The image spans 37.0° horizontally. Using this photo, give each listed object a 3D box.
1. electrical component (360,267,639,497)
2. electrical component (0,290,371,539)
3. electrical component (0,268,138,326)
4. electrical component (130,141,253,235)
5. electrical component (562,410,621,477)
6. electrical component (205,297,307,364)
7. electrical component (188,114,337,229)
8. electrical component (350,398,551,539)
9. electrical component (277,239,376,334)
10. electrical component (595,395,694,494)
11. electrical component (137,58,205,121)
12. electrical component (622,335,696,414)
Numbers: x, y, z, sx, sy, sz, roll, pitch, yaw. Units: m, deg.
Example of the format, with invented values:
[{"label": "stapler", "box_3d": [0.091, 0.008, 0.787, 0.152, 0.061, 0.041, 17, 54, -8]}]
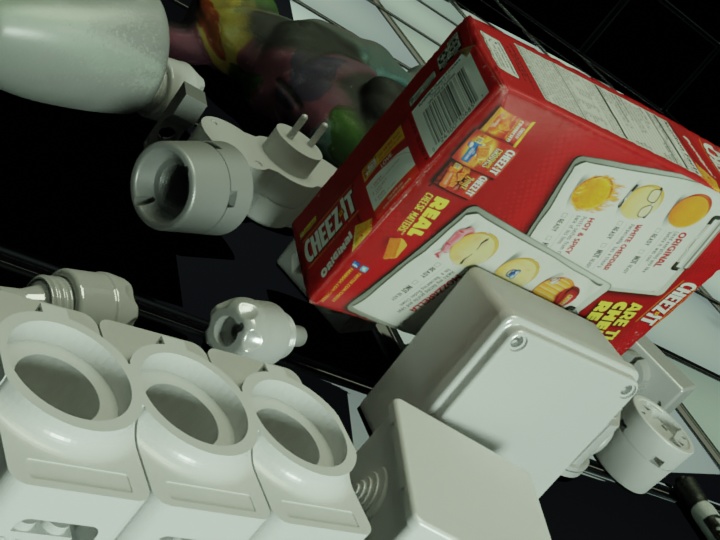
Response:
[{"label": "electrical component", "box_3d": [0.076, 0.068, 0.586, 0.109, 0.108, 0.056, 24, 23, -35]}, {"label": "electrical component", "box_3d": [-0.077, 0.068, 0.395, 0.150, 0.061, 0.089, 20, 28, -40]}, {"label": "electrical component", "box_3d": [-0.127, 0.016, 0.457, 0.061, 0.035, 0.035, 10, 35, -47]}, {"label": "electrical component", "box_3d": [-0.097, -0.047, 0.612, 0.055, 0.055, 0.047, 48, 26, 22]}, {"label": "electrical component", "box_3d": [0.128, 0.091, 0.705, 0.080, 0.051, 0.080, 33, 21, -15]}, {"label": "electrical component", "box_3d": [-0.049, 0.033, 0.553, 0.035, 0.035, 0.061, 50, 21, 27]}, {"label": "electrical component", "box_3d": [-0.050, -0.071, 0.709, 0.138, 0.073, 0.052, 16, 31, -46]}, {"label": "electrical component", "box_3d": [0.041, 0.120, 0.504, 0.100, 0.048, 0.099, 31, 22, -20]}, {"label": "electrical component", "box_3d": [0.000, 0.000, 0.684, 0.065, 0.047, 0.077, 48, 22, 21]}, {"label": "electrical component", "box_3d": [0.199, 0.124, 0.761, 0.055, 0.047, 0.055, 33, 21, -15]}, {"label": "electrical component", "box_3d": [-0.137, -0.121, 0.710, 0.062, 0.043, 0.043, 8, 36, -51]}, {"label": "electrical component", "box_3d": [0.219, 0.084, 0.878, 0.083, 0.047, 0.076, 49, 23, 24]}]
